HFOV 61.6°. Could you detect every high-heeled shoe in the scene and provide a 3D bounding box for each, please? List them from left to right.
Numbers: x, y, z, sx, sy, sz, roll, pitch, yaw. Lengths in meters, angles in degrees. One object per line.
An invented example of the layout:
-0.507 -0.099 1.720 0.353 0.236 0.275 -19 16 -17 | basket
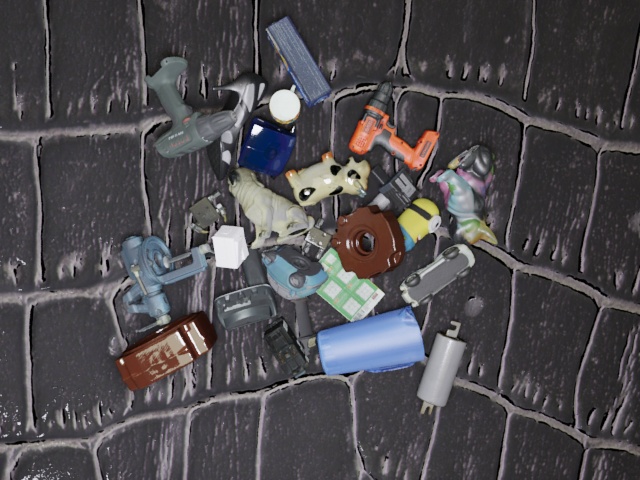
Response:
-0.191 -0.268 1.274 0.145 0.086 0.248 -12 118 -35 | high-heeled shoe

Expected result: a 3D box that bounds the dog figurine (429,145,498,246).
0.371 -0.094 1.289 0.191 0.108 0.219 -36 100 -3 | dog figurine

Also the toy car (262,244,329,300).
-0.070 0.087 1.271 0.162 0.109 0.102 31 117 18 | toy car

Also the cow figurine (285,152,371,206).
0.030 -0.139 1.273 0.195 0.085 0.127 -24 89 -4 | cow figurine

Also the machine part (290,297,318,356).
-0.035 0.205 1.303 0.039 0.084 0.138 -14 86 22 | machine part

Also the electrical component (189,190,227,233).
-0.268 -0.061 1.279 0.102 0.045 0.078 -30 97 -1 | electrical component

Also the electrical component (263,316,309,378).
-0.078 0.258 1.278 0.058 0.115 0.134 -32 93 1 | electrical component

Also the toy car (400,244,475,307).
0.288 0.087 1.319 0.202 0.056 0.073 -36 101 1 | toy car

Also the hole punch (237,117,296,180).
-0.124 -0.212 1.243 0.116 0.092 0.142 24 109 -6 | hole punch

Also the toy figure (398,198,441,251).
0.210 -0.026 1.294 0.180 0.082 0.089 -35 98 2 | toy figure

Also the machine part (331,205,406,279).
0.111 0.006 1.254 0.180 0.056 0.179 5 98 34 | machine part

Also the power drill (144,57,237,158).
-0.299 -0.302 1.211 0.232 0.086 0.207 -26 90 32 | power drill

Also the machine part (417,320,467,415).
0.300 0.316 1.324 0.079 0.079 0.243 18 92 -5 | machine part

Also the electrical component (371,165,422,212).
0.180 -0.135 1.287 0.119 0.048 0.075 52 53 -5 | electrical component

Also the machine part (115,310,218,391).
-0.344 0.244 1.217 0.201 0.201 0.087 -26 93 -1 | machine part

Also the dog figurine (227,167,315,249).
-0.117 -0.093 1.269 0.172 0.121 0.190 -10 76 -35 | dog figurine

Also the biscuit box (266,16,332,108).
-0.049 -0.414 1.261 0.063 0.059 0.202 -31 95 -2 | biscuit box

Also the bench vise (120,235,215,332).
-0.353 0.079 1.239 0.241 0.129 0.223 -21 80 13 | bench vise

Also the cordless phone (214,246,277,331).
-0.190 0.115 1.290 0.147 0.088 0.184 -16 84 -2 | cordless phone

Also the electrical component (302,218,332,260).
-0.003 -0.004 1.310 0.063 0.021 0.094 26 87 -5 | electrical component
